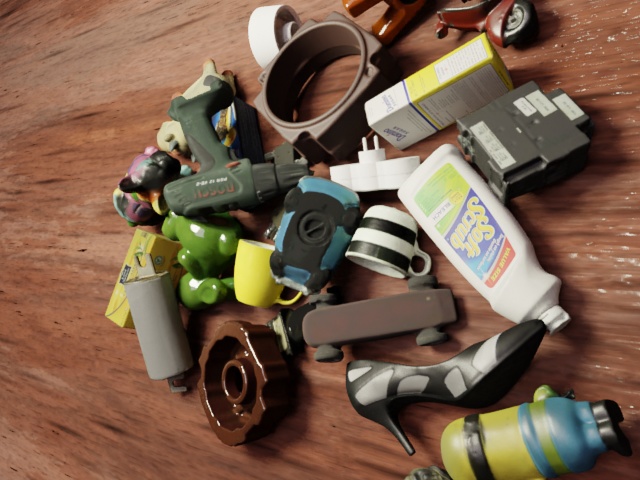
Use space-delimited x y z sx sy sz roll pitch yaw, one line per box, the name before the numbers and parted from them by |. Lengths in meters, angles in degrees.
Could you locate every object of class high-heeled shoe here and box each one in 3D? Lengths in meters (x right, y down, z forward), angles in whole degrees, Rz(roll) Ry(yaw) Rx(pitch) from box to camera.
high-heeled shoe | 0.136 0.140 0.638 0.248 0.086 0.145 -47 49 16

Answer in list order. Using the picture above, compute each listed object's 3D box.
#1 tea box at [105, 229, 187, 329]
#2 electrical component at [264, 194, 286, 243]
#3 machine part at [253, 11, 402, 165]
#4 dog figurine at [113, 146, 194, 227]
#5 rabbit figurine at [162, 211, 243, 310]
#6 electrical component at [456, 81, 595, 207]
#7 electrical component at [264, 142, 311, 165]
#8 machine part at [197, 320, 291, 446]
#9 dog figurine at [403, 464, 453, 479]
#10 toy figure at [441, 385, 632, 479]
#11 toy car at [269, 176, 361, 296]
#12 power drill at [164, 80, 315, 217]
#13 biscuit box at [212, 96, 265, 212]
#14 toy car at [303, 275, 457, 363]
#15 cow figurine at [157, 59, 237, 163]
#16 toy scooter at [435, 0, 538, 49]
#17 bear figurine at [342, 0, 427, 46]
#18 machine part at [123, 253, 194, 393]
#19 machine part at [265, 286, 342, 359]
tea box | -0.306 0.075 0.975 0.068 0.098 0.169 19 90 39
electrical component | -0.043 -0.032 0.848 0.102 0.045 0.078 -58 26 5
machine part | 0.007 -0.237 0.833 0.201 0.087 0.201 -47 54 10
dog figurine | -0.307 -0.082 0.952 0.191 0.108 0.219 -51 17 12
rabbit figurine | -0.184 0.047 0.904 0.159 0.121 0.170 31 114 32
electrical component | 0.246 -0.118 0.631 0.134 0.058 0.115 -25 60 2
electrical component | -0.055 -0.134 0.900 0.094 0.021 0.063 -15 67 33
machine part | -0.115 0.209 0.799 0.179 0.056 0.179 -7 80 46
dog figurine | 0.151 0.354 0.561 0.191 0.121 0.172 15 82 53
toy figure | 0.212 0.204 0.552 0.180 0.089 0.082 -30 16 31
toy car | -0.002 -0.002 0.767 0.109 0.103 0.161 18 89 14
power drill | -0.144 -0.143 0.854 0.232 0.086 0.207 -20 81 2
biscuit box | -0.141 -0.152 0.943 0.059 0.062 0.203 -28 61 30
toy car | 0.075 0.103 0.698 0.202 0.053 0.089 -13 68 14
cow figurine | -0.238 -0.236 1.033 0.195 0.085 0.127 -38 51 21
toy scooter | 0.219 -0.338 0.727 0.135 0.075 0.184 -6 77 37
bear figurine | 0.090 -0.421 0.820 0.132 0.120 0.196 -36 56 27
machine part | -0.269 0.141 0.898 0.079 0.079 0.243 -7 100 35
machine part | -0.022 0.119 0.789 0.139 0.039 0.084 -39 48 23
